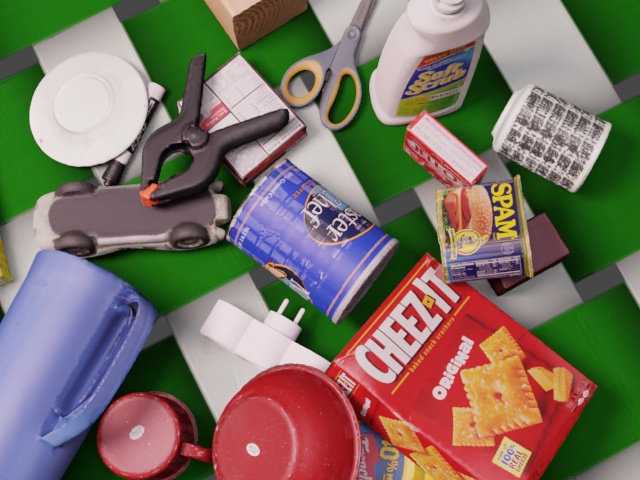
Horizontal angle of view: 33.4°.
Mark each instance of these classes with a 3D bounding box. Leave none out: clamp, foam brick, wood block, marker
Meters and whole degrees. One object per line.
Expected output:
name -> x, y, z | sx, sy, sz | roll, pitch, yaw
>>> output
clamp -> -0.113, -0.098, 1.069 | 0.120, 0.039, 0.171 | 25, 74, 13
foam brick -> 0.203, 0.014, 1.076 | 0.078, 0.053, 0.051 | -28, 79, -5
wood block -> -0.108, -0.319, 1.134 | 0.090, 0.090, 0.206 | -34, 79, -6
marker -> -0.198, -0.110, 1.127 | 0.020, 0.020, 0.121 | 24, 80, 6

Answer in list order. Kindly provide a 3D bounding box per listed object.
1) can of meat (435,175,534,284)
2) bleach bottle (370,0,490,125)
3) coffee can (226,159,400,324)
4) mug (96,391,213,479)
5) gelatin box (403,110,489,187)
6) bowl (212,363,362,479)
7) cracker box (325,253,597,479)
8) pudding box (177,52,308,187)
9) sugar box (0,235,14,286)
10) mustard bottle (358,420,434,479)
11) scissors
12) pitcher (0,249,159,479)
can of meat -> 0.156, -0.009, 1.023 | 0.084, 0.057, 0.102 | -7, 50, 10
bleach bottle -> 0.103, -0.183, 1.018 | 0.102, 0.251, 0.068 | -11, 78, -2
coffee can -> -0.007, 0.001, 1.057 | 0.140, 0.103, 0.102 | 37, 81, 8
mug -> -0.157, 0.194, 1.030 | 0.117, 0.081, 0.093 | 19, 79, 5
gelatin box -> 0.126, -0.085, 1.088 | 0.089, 0.073, 0.030 | 42, 83, 8
bowl -> -0.044, 0.190, 0.972 | 0.162, 0.055, 0.162 | -9, 74, 32
cracker box -> 0.134, 0.139, 1.015 | 0.214, 0.072, 0.164 | 39, 58, 8
pudding box -> -0.081, -0.126, 1.119 | 0.090, 0.039, 0.113 | -40, 82, -8
sugar box -> -0.385, -0.028, 1.100 | 0.093, 0.048, 0.176 | -18, 79, -2
mustard bottle -> 0.038, 0.216, 1.034 | 0.191, 0.058, 0.096 | 7, 76, 2
scissors -> 0.014, -0.215, 1.147 | 0.096, 0.016, 0.202 | 8, 78, 3
pitcher -> -0.254, 0.140, 0.986 | 0.145, 0.149, 0.242 | 24, 67, 3
